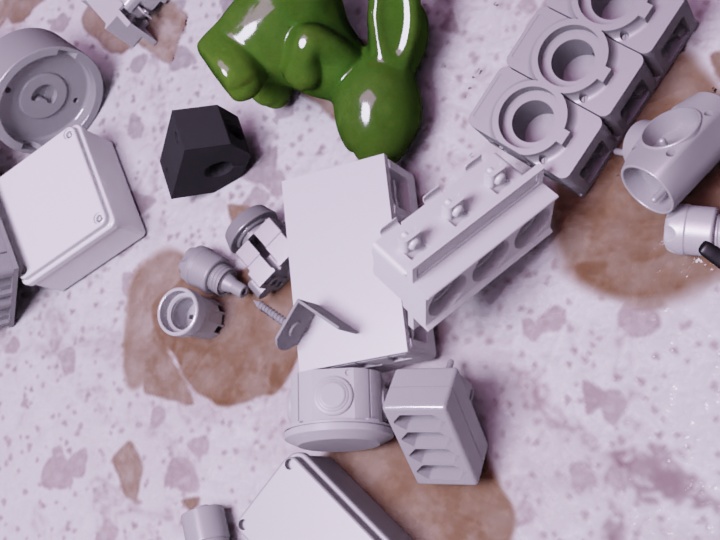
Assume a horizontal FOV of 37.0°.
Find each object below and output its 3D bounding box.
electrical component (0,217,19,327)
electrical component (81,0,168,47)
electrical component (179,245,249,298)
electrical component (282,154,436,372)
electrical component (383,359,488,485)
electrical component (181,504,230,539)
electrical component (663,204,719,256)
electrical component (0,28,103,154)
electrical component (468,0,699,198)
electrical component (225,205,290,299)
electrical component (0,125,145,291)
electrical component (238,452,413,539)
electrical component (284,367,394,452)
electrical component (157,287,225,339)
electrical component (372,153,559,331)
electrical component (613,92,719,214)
[{"bbox_3d":[-0.371,-0.045,0.980,0.186,0.060,0.105,63,150,22],"label":"electrical component"},{"bbox_3d":[-0.211,-0.248,0.984,0.064,0.042,0.081,-46,65,9],"label":"electrical component"},{"bbox_3d":[-0.119,0.005,0.891,0.061,0.035,0.035,28,93,25],"label":"electrical component"},{"bbox_3d":[0.000,0.000,0.818,0.089,0.062,0.150,-13,74,24],"label":"electrical component"},{"bbox_3d":[0.059,0.098,0.768,0.047,0.083,0.075,-4,40,26],"label":"electrical component"},{"bbox_3d":[-0.118,0.217,0.845,0.044,0.044,0.065,-25,65,20],"label":"electrical component"},{"bbox_3d":[0.237,-0.025,0.722,0.061,0.035,0.035,7,83,24],"label":"electrical component"},{"bbox_3d":[-0.296,-0.167,0.976,0.060,0.108,0.108,43,99,33],"label":"electrical component"},{"bbox_3d":[0.158,-0.142,0.769,0.089,0.062,0.150,36,96,27],"label":"electrical component"},{"bbox_3d":[-0.076,-0.019,0.870,0.066,0.048,0.055,-46,72,11],"label":"electrical component"},{"bbox_3d":[-0.262,-0.054,0.961,0.109,0.056,0.108,-32,68,17],"label":"electrical component"},{"bbox_3d":[-0.025,0.197,0.793,0.113,0.057,0.078,41,99,27],"label":"electrical component"},{"bbox_3d":[-0.016,0.104,0.796,0.080,0.080,0.051,-10,70,24],"label":"electrical component"},{"bbox_3d":[-0.138,0.037,0.887,0.040,0.046,0.040,-6,77,25],"label":"electrical component"},{"bbox_3d":[0.071,-0.023,0.749,0.121,0.078,0.063,-37,62,-19],"label":"electrical component"},{"bbox_3d":[0.208,-0.083,0.738,0.077,0.044,0.079,-44,30,-13],"label":"electrical component"}]
